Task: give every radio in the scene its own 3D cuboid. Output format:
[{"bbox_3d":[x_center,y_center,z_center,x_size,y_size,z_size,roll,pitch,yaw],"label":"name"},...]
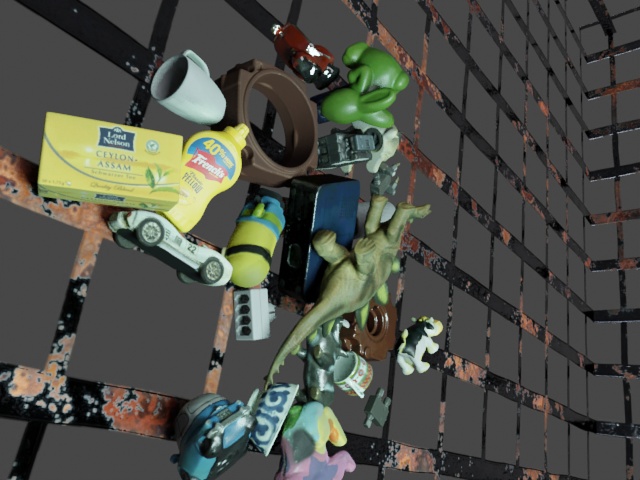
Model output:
[{"bbox_3d":[-0.002,-0.003,0.987,0.131,0.073,0.229,-8,109,-50],"label":"radio"}]

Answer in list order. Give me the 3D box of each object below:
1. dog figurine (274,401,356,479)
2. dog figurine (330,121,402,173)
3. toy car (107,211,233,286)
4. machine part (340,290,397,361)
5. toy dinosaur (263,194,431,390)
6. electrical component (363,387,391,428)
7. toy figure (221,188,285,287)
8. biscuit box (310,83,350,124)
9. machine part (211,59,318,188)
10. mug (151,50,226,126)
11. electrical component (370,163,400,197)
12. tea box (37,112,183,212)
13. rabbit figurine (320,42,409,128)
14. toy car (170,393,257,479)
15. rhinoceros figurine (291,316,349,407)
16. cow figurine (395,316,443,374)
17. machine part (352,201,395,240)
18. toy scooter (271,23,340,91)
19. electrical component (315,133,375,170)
[{"bbox_3d":[-0.047,0.400,0.893,0.219,0.109,0.191,-35,111,-44],"label":"dog figurine"},{"bbox_3d":[0.143,-0.229,1.186,0.190,0.173,0.121,-26,114,-41],"label":"dog figurine"},{"bbox_3d":[-0.217,0.013,0.789,0.201,0.074,0.056,39,59,-38],"label":"toy car"},{"bbox_3d":[0.102,0.174,1.145,0.179,0.056,0.179,13,72,-49],"label":"machine part"},{"bbox_3d":[0.059,0.068,0.949,0.471,0.105,0.198,-36,135,-32],"label":"toy dinosaur"},{"bbox_3d":[0.123,0.369,1.158,0.063,0.021,0.094,56,46,-27],"label":"electrical component"},{"bbox_3d":[-0.108,-0.006,0.907,0.082,0.089,0.180,44,55,-29],"label":"toy figure"},{"bbox_3d":[0.063,-0.312,1.185,0.203,0.059,0.062,-35,111,-47],"label":"biscuit box"},{"bbox_3d":[-0.093,-0.204,0.965,0.201,0.087,0.201,10,76,-47],"label":"machine part"},{"bbox_3d":[-0.202,-0.239,0.858,0.107,0.081,0.109,37,48,-52],"label":"mug"},{"bbox_3d":[0.151,-0.136,1.239,0.078,0.045,0.102,-59,159,-28],"label":"electrical component"},{"bbox_3d":[-0.273,-0.098,0.707,0.169,0.068,0.098,4,78,-26],"label":"tea box"},{"bbox_3d":[0.084,-0.280,1.062,0.170,0.159,0.121,-44,153,-19],"label":"rabbit figurine"},{"bbox_3d":[-0.163,0.277,0.775,0.103,0.161,0.109,42,43,23],"label":"toy car"},{"bbox_3d":[0.007,0.221,1.011,0.112,0.073,0.190,27,64,-42],"label":"rhinoceros figurine"},{"bbox_3d":[0.233,0.231,1.280,0.098,0.068,0.167,57,45,-18],"label":"cow figurine"},{"bbox_3d":[0.095,-0.044,1.151,0.243,0.079,0.079,-11,91,-54],"label":"machine part"},{"bbox_3d":[-0.034,-0.366,1.060,0.135,0.075,0.184,48,20,2],"label":"toy scooter"},{"bbox_3d":[0.040,-0.178,1.078,0.115,0.134,0.058,-15,95,-52],"label":"electrical component"}]
